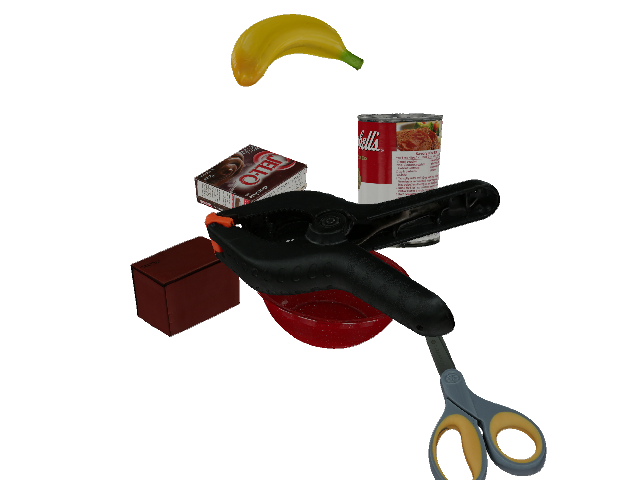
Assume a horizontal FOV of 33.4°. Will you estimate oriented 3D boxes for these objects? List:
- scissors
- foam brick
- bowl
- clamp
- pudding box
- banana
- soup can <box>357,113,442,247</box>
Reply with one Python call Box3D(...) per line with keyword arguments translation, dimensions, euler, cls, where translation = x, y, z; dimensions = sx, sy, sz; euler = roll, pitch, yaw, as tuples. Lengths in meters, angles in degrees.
Box3D(translation=(0.124, 0.117, 0.841), dimensions=(0.096, 0.016, 0.201), euler=(-2, 41, 8), cls="scissors")
Box3D(translation=(-0.115, 0.037, 0.916), dimensions=(0.078, 0.051, 0.053), euler=(-24, 33, -35), cls="foam brick")
Box3D(translation=(0.010, 0.061, 1.074), dimensions=(0.162, 0.055, 0.162), euler=(4, 28, -2), cls="bowl")
Box3D(translation=(0.012, 0.009, 0.602), dimensions=(0.172, 0.039, 0.120), euler=(-3, 32, 17), cls="clamp")
Box3D(translation=(-0.084, -0.070, 1.299), dimensions=(0.090, 0.039, 0.113), euler=(21, 40, 29), cls="pudding box")
Box3D(translation=(-0.031, -0.179, 0.984), dimensions=(0.070, 0.037, 0.197), euler=(39, 32, 20), cls="banana")
Box3D(translation=(0.064, -0.050, 0.856), dimensions=(0.068, 0.102, 0.068), euler=(0, 10, 0), cls="soup can")
